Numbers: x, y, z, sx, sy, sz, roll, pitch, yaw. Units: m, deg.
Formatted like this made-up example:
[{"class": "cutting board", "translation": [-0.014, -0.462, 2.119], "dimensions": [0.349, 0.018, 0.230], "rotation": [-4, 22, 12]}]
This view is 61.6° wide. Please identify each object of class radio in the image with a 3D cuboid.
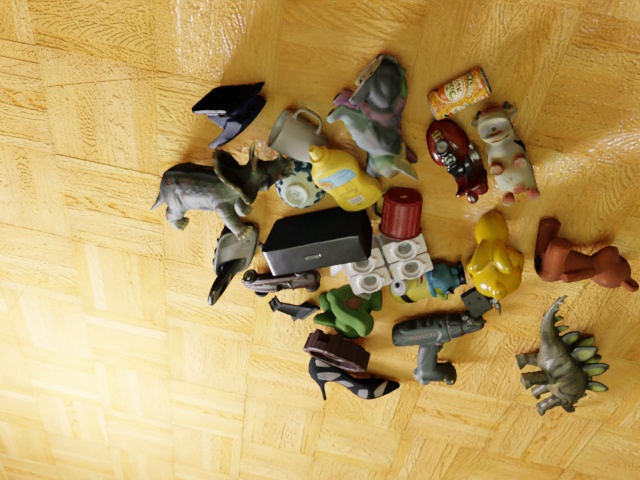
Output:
[{"class": "radio", "translation": [-0.002, -0.004, 1.180], "dimensions": [0.230, 0.131, 0.073], "rotation": [-10, 124, 18]}]

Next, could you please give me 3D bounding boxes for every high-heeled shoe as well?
[{"class": "high-heeled shoe", "translation": [0.094, 0.367, 1.497], "dimensions": [0.249, 0.086, 0.145], "rotation": [-8, 95, -4]}]

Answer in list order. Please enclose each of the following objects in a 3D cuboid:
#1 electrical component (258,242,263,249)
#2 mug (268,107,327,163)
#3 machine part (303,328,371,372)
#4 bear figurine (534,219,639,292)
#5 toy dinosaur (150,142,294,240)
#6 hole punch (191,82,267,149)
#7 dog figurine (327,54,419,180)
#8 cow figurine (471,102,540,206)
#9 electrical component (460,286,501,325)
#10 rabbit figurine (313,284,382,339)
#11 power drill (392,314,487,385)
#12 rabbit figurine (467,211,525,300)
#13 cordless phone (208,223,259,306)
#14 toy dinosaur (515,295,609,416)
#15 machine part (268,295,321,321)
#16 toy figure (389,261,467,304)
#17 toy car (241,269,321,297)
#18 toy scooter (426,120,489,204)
[{"class": "electrical component", "translation": [-0.103, 0.029, 1.293], "dimensions": [0.094, 0.021, 0.063], "rotation": [39, 124, -18]}, {"class": "mug", "translation": [-0.034, -0.209, 1.072], "dimensions": [0.107, 0.081, 0.109], "rotation": [25, 122, -24]}, {"class": "machine part", "translation": [0.044, 0.289, 1.393], "dimensions": [0.179, 0.056, 0.179], "rotation": [19, 159, 7]}, {"class": "bear figurine", "translation": [0.552, 0.038, 1.106], "dimensions": [0.196, 0.120, 0.131], "rotation": [3, 123, 8]}, {"class": "toy dinosaur", "translation": [-0.255, -0.109, 1.135], "dimensions": [0.405, 0.131, 0.191], "rotation": [1, 134, 24]}, {"class": "hole punch", "translation": [-0.167, -0.240, 1.041], "dimensions": [0.116, 0.142, 0.092], "rotation": [2, 127, 27]}, {"class": "dog figurine", "translation": [0.131, -0.213, 1.015], "dimensions": [0.219, 0.108, 0.191], "rotation": [39, 122, -22]}, {"class": "cow figurine", "translation": [0.347, -0.169, 1.004], "dimensions": [0.086, 0.127, 0.194], "rotation": [-19, 135, 25]}, {"class": "electrical component", "translation": [0.374, 0.151, 1.256], "dimensions": [0.102, 0.045, 0.078], "rotation": [-28, 101, 15]}, {"class": "rabbit figurine", "translation": [0.064, 0.194, 1.329], "dimensions": [0.159, 0.121, 0.170], "rotation": [13, 143, 6]}, {"class": "power drill", "translation": [0.304, 0.275, 1.360], "dimensions": [0.232, 0.086, 0.207], "rotation": [-5, 130, 13]}, {"class": "rabbit figurine", "translation": [0.360, 0.028, 1.135], "dimensions": [0.122, 0.162, 0.173], "rotation": [1, 110, 26]}, {"class": "cordless phone", "translation": [-0.214, 0.051, 1.232], "dimensions": [0.089, 0.184, 0.146], "rotation": [21, 128, 1]}, {"class": "toy dinosaur", "translation": [0.586, 0.302, 1.311], "dimensions": [0.199, 0.105, 0.470], "rotation": [-23, 128, 17]}, {"class": "machine part", "translation": [-0.070, 0.174, 1.361], "dimensions": [0.084, 0.039, 0.138], "rotation": [-28, 145, 33]}, {"class": "toy figure", "translation": [0.247, 0.101, 1.240], "dimensions": [0.180, 0.082, 0.089], "rotation": [-12, 121, 17]}, {"class": "toy car", "translation": [-0.097, 0.103, 1.317], "dimensions": [0.202, 0.053, 0.089], "rotation": [-8, 146, 16]}, {"class": "toy scooter", "translation": [0.266, -0.139, 1.021], "dimensions": [0.075, 0.135, 0.183], "rotation": [-30, 114, 31]}]
